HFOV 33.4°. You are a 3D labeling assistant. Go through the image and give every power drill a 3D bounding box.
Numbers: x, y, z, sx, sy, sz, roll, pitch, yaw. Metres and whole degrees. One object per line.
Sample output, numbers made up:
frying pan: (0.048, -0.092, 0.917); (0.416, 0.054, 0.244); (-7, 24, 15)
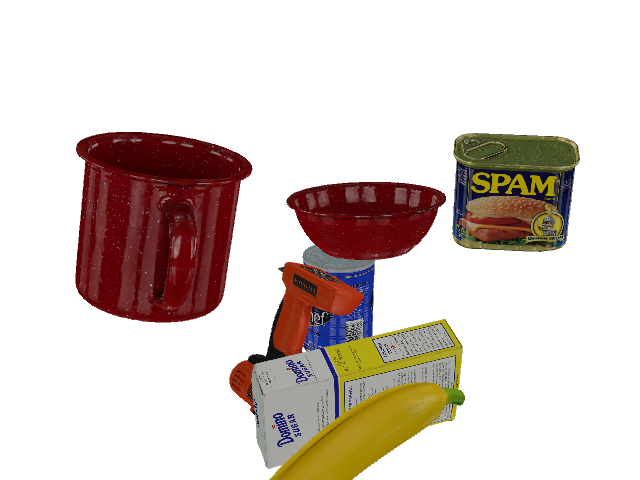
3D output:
power drill: (-0.019, 0.132, 1.226); (0.057, 0.188, 0.185); (15, 10, -45)

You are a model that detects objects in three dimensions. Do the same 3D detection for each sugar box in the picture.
sugar box: (0.031, 0.130, 0.914); (0.176, 0.093, 0.048); (-10, 38, -12)

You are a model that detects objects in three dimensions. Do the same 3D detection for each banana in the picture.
banana: (0.014, 0.151, 0.714); (0.197, 0.069, 0.037); (-35, 43, -5)

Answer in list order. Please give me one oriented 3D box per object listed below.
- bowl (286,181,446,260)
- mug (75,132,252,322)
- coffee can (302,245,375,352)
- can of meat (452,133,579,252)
bowl: (0.047, -0.018, 1.081); (0.162, 0.055, 0.162); (-2, 14, 0)
mug: (-0.084, -0.003, 0.565); (0.093, 0.081, 0.117); (2, 20, -22)
coffee can: (0.026, 0.085, 1.519); (0.103, 0.140, 0.103); (0, 21, 0)
can of meat: (0.161, -0.039, 0.898); (0.102, 0.084, 0.057); (3, 31, 7)
